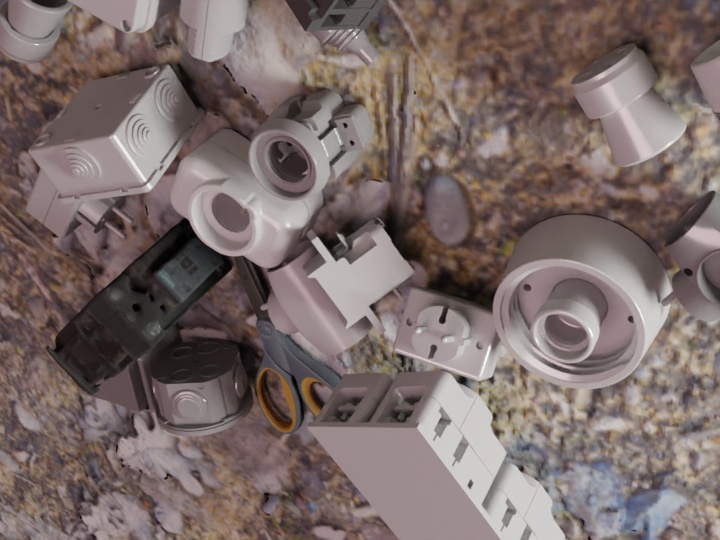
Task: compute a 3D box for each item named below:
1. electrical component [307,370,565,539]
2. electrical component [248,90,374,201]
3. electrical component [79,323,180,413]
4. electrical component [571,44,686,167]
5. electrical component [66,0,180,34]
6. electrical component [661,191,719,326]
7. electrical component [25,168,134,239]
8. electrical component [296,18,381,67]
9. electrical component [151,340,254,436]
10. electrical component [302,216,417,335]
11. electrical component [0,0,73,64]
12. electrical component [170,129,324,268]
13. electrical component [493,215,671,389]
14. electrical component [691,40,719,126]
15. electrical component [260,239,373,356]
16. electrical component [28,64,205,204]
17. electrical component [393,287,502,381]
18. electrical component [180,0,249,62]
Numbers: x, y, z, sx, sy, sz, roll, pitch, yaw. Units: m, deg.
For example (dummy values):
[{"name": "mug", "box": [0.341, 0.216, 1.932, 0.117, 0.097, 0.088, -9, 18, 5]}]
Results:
[{"name": "electrical component", "box": [0.062, 0.155, 0.795, 0.105, 0.060, 0.186, -7, 128, 43]}, {"name": "electrical component", "box": [-0.038, -0.082, 0.713, 0.078, 0.057, 0.058, -6, 118, 33]}, {"name": "electrical component", "box": [-0.206, 0.077, 0.919, 0.096, 0.061, 0.061, 10, 126, 24]}, {"name": "electrical component", "box": [0.150, -0.093, 0.605, 0.045, 0.045, 0.055, -23, 108, 39]}, {"name": "electrical component", "box": [-0.169, -0.214, 0.697, 0.113, 0.057, 0.078, 30, 132, 9]}, {"name": "electrical component", "box": [0.213, 0.005, 0.637, 0.077, 0.044, 0.079, 39, 132, 0]}, {"name": "electrical component", "box": [-0.210, -0.054, 0.839, 0.077, 0.047, 0.065, 38, 132, 1]}, {"name": "electrical component", "box": [-0.012, -0.152, 0.665, 0.061, 0.035, 0.035, 46, 132, -10]}, {"name": "electrical component", "box": [-0.130, 0.096, 0.877, 0.080, 0.080, 0.051, 6, 119, 27]}, {"name": "electrical component", "box": [0.000, 0.000, 0.742, 0.064, 0.042, 0.081, -37, 104, -2]}, {"name": "electrical component", "box": [-0.234, -0.180, 0.766, 0.045, 0.045, 0.055, 41, 133, -1]}, {"name": "electrical component", "box": [-0.083, -0.049, 0.761, 0.095, 0.059, 0.053, 33, 132, 6]}, {"name": "electrical component", "box": [0.137, 0.026, 0.685, 0.108, 0.060, 0.108, 15, 128, 21]}, {"name": "electrical component", "box": [0.207, -0.100, 0.562, 0.055, 0.055, 0.047, -26, 103, 40]}, {"name": "electrical component", "box": [-0.042, 0.025, 0.799, 0.079, 0.044, 0.077, -23, 108, 39]}, {"name": "electrical component", "box": [-0.171, -0.096, 0.754, 0.100, 0.099, 0.048, -4, 132, 32]}, {"name": "electrical component", "box": [0.057, 0.043, 0.725, 0.066, 0.077, 0.047, 18, 94, 19]}, {"name": "electrical component", "box": [-0.094, -0.171, 0.692, 0.043, 0.043, 0.081, 25, 131, 13]}]
